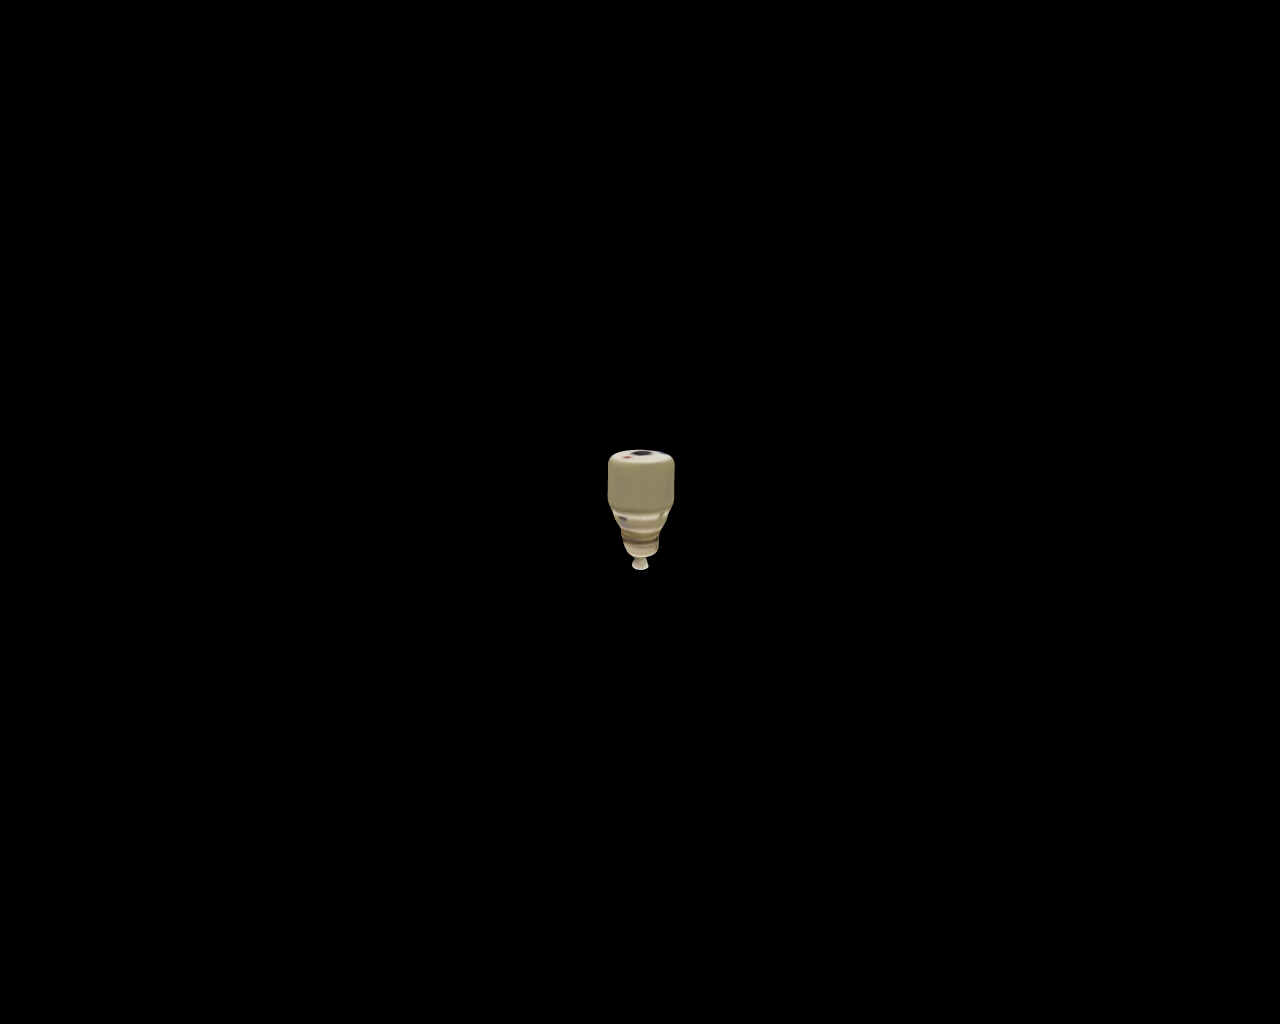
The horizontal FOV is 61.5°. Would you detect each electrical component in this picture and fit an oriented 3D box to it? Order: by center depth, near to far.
[{"bbox_3d":[0.001,-0.003,0.650,0.040,0.078,0.040,0,15,0],"label":"electrical component"}]
